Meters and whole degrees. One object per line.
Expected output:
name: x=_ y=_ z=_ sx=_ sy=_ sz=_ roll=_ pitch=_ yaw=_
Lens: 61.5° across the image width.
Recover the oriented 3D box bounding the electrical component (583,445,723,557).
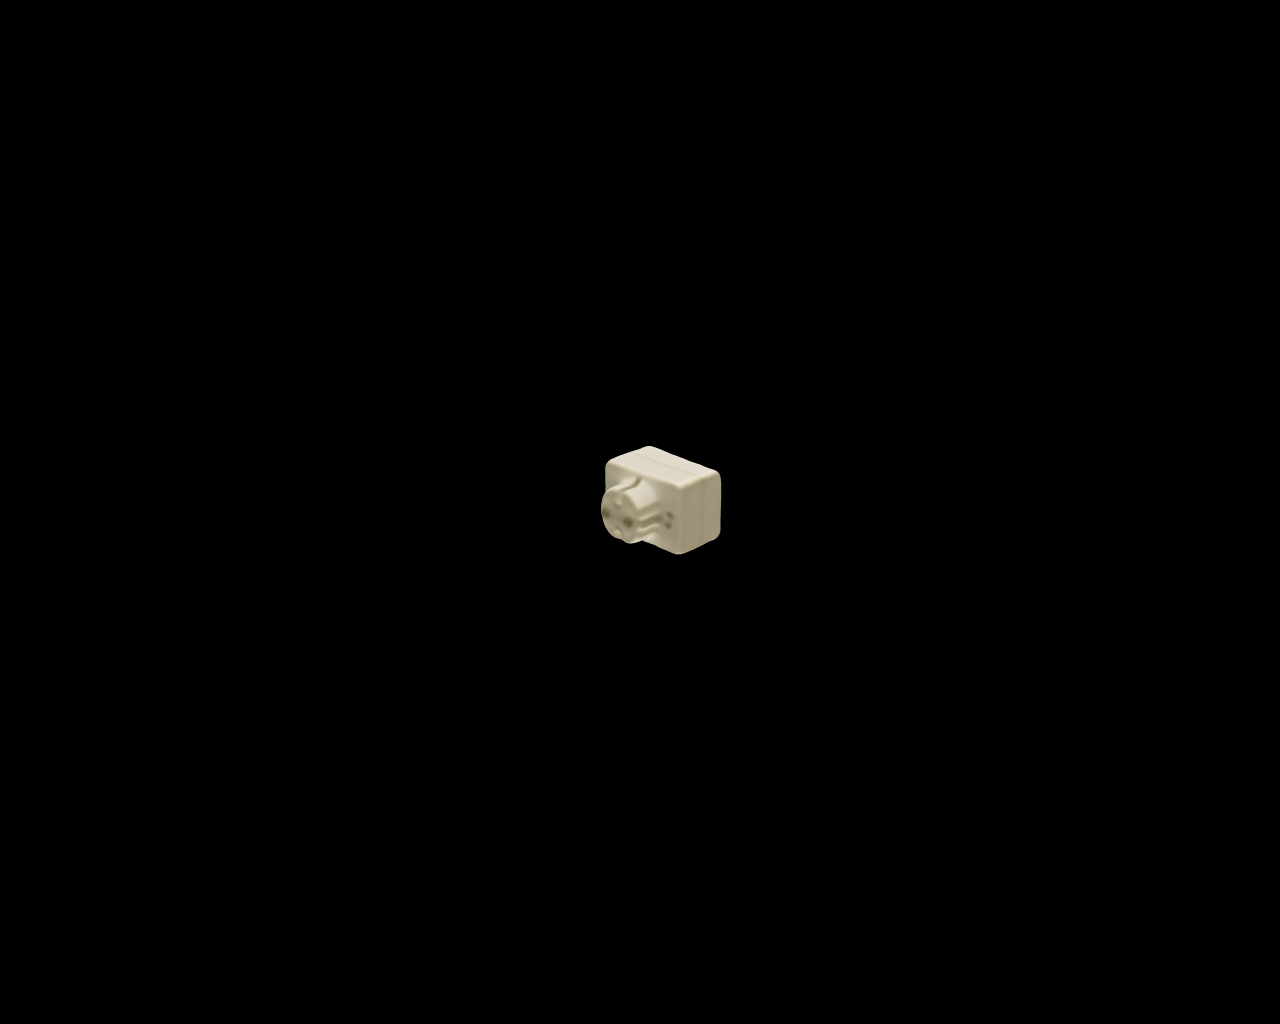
electrical component: x=0.001 y=-0.003 z=0.650 sx=0.077 sy=0.047 sz=0.066 roll=-22 pitch=32 yaw=-40
